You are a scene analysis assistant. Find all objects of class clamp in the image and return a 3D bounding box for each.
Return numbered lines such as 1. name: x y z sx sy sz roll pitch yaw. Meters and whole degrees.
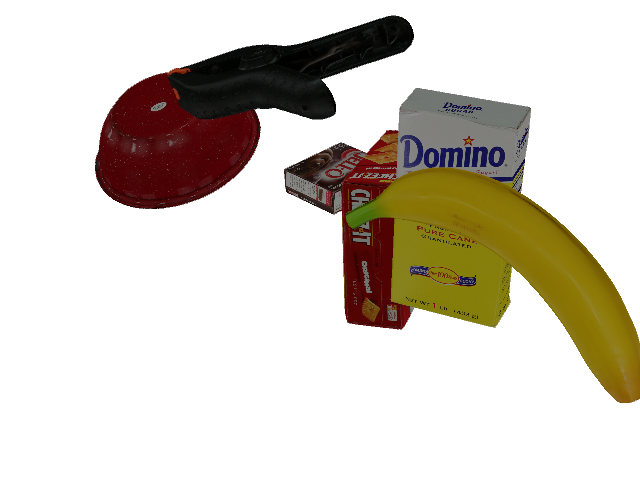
1. clamp: -0.034 -0.102 0.689 0.172 0.039 0.120 -8 21 29

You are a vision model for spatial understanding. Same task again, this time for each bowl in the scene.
1. bowl: -0.140 -0.104 0.978 0.162 0.162 0.055 0 -41 17

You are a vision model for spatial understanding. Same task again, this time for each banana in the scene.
1. banana: 0.113 0.012 0.613 0.198 0.070 0.037 34 21 11

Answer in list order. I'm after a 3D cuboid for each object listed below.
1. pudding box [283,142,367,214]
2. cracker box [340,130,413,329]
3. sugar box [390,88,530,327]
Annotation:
1. pudding box: 0.023 -0.082 1.383 0.090 0.039 0.113 26 42 37
2. cracker box: 0.081 -0.020 1.198 0.072 0.164 0.213 3 21 17
3. sugar box: 0.105 -0.024 0.826 0.093 0.176 0.048 13 36 21
